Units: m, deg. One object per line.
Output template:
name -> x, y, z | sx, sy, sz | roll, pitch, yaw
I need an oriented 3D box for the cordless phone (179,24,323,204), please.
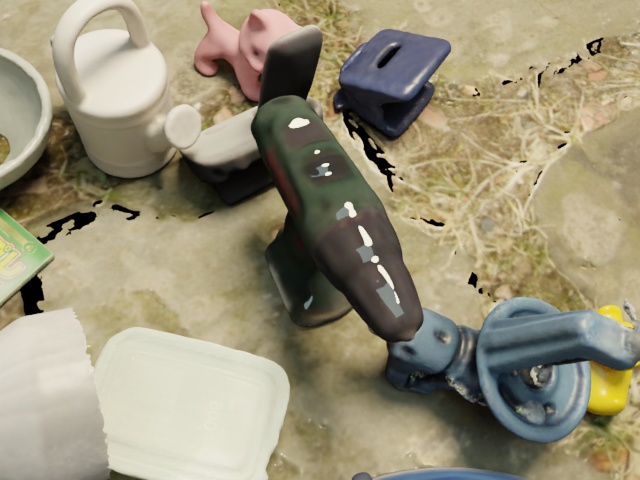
cordless phone -> -0.064, -0.127, 0.551 | 0.148, 0.094, 0.185 | -32, -15, -19

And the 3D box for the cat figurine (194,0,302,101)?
cat figurine -> -0.076, -0.219, 0.625 | 0.127, 0.067, 0.117 | 27, -24, 4

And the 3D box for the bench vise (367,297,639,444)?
bench vise -> 0.148, 0.101, 0.466 | 0.207, 0.121, 0.219 | 1, -23, -7

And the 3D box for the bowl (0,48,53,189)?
bowl -> -0.342, -0.106, 0.565 | 0.167, 0.167, 0.074 | 0, -23, -8

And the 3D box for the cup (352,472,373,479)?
cup -> 0.025, 0.248, 0.455 | 0.092, 0.118, 0.095 | 5, -23, -5

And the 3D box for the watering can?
watering can -> -0.185, -0.145, 0.537 | 0.173, 0.101, 0.194 | 17, -24, 0

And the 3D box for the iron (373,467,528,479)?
iron -> 0.157, 0.242, 0.450 | 0.258, 0.119, 0.141 | 18, -24, 0

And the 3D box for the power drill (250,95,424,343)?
power drill -> 0.005, 0.002, 0.494 | 0.076, 0.229, 0.208 | -21, -18, -15

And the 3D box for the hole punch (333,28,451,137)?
hole punch -> 0.079, -0.189, 0.648 | 0.101, 0.109, 0.091 | 35, -23, 7

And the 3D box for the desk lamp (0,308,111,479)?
desk lamp -> -0.238, 0.141, 0.399 | 0.203, 0.118, 0.213 | -17, -20, -14

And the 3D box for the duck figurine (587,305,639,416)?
duck figurine -> 0.278, 0.113, 0.552 | 0.077, 0.104, 0.086 | 2, -23, -7
